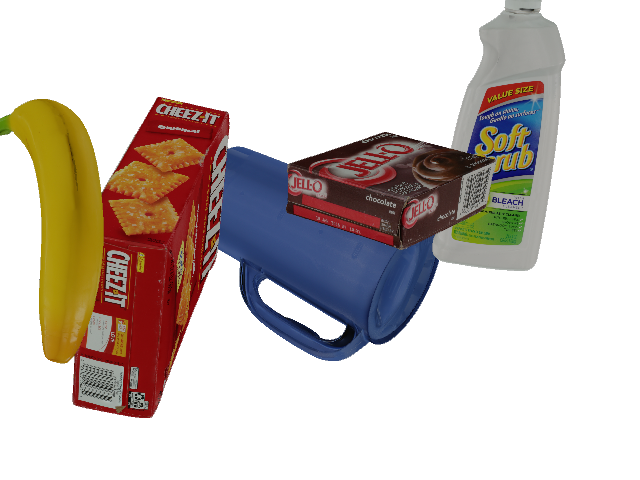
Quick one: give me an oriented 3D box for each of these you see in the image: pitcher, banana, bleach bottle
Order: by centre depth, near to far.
[{"bbox_3d":[-0.157,-0.023,0.641,0.037,0.198,0.070,9,-46,-35],"label":"banana"},{"bbox_3d":[0.162,-0.101,0.963,0.103,0.251,0.068,7,22,13],"label":"bleach bottle"},{"bbox_3d":[-0.016,0.004,1.071,0.243,0.145,0.149,26,28,26],"label":"pitcher"}]

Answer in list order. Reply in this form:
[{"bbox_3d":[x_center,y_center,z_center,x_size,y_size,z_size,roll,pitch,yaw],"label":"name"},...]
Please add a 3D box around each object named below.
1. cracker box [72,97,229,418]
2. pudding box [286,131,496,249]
[{"bbox_3d":[-0.129,0.009,0.844,0.072,0.164,0.213,12,34,2],"label":"cracker box"},{"bbox_3d":[0.046,-0.035,0.686,0.090,0.039,0.113,19,24,32],"label":"pudding box"}]
